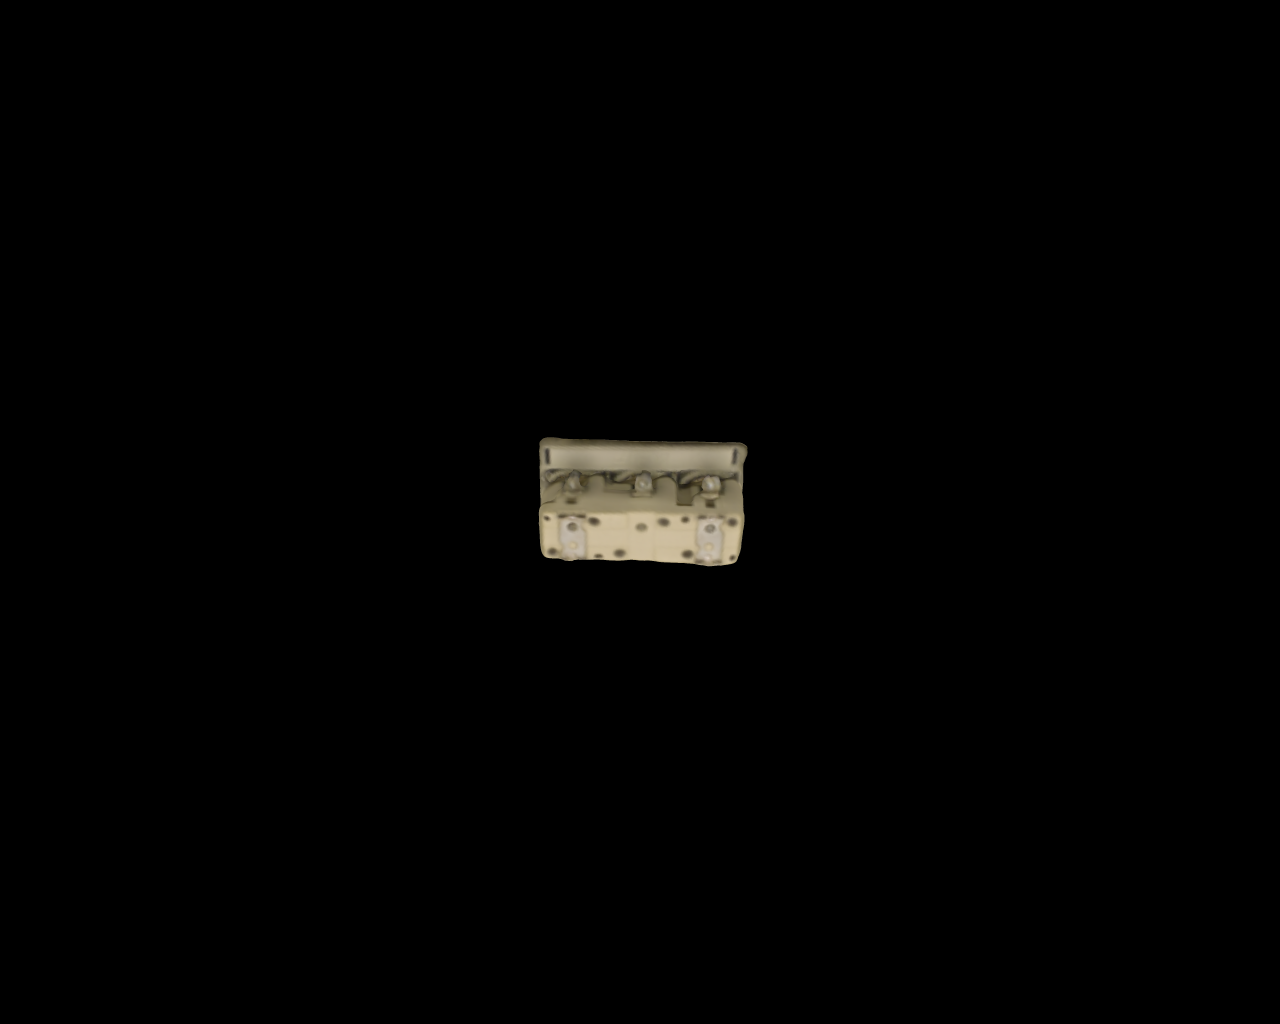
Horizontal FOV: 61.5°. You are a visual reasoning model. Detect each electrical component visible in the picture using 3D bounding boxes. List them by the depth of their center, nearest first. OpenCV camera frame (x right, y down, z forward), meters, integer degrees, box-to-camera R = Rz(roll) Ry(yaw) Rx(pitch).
[{"bbox_3d":[0.001,-0.003,0.650,0.121,0.078,0.063,2,40,-2],"label":"electrical component"}]
